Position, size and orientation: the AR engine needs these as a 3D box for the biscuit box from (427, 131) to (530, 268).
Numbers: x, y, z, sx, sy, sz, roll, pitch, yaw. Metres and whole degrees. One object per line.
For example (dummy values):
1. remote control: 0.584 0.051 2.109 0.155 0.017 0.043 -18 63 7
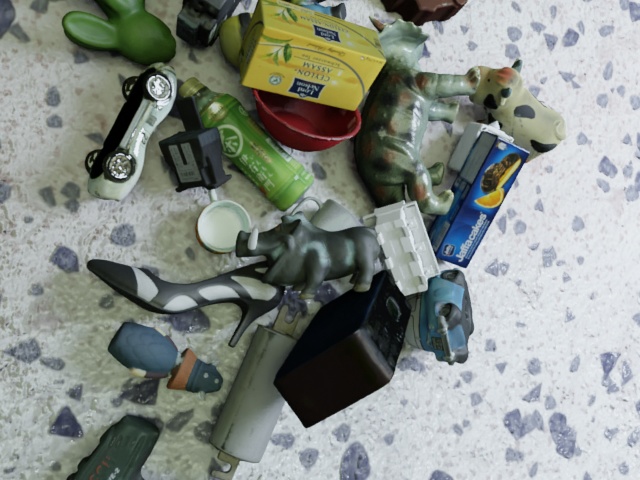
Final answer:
1. biscuit box: 0.235 -0.060 0.820 0.063 0.059 0.202 20 106 -15

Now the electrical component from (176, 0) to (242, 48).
1. electrical component: -0.149 -0.335 0.742 0.058 0.115 0.134 31 75 -10

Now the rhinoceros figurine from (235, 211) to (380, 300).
1. rhinoceros figurine: -0.016 0.018 0.706 0.190 0.073 0.112 0 99 -2

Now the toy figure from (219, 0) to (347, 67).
1. toy figure: -0.053 -0.293 0.755 0.180 0.089 0.082 -5 86 13

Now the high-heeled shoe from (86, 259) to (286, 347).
1. high-heeled shoe: -0.168 0.042 0.725 0.248 0.086 0.145 30 69 -12

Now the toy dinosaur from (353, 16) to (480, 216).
1. toy dinosaur: 0.115 -0.158 0.810 0.192 0.131 0.404 12 86 -2

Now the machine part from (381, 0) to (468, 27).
1. machine part: 0.171 -0.442 0.879 0.179 0.056 0.179 2 84 -16

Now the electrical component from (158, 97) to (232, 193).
1. electrical component: -0.170 -0.126 0.716 0.048 0.075 0.119 -47 132 -53

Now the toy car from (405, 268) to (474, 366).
1. toy car: 0.170 0.115 0.799 0.162 0.103 0.109 -52 130 -57

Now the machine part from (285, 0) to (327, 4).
1. machine part: -0.022 -0.330 0.812 0.084 0.039 0.138 -9 92 2

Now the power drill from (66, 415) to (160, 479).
1. power drill: -0.235 0.357 0.678 0.207 0.086 0.232 27 75 -5

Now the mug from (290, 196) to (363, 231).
1. mug: -0.002 -0.002 0.774 0.109 0.081 0.107 43 83 -17

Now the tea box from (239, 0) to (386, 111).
1. tea box: -0.012 -0.240 0.705 0.169 0.098 0.068 5 55 -23

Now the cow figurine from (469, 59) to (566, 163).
1. cow figurine: 0.313 -0.209 0.863 0.195 0.127 0.085 31 74 -14

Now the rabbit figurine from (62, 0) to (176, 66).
1. rabbit figurine: -0.263 -0.308 0.709 0.159 0.121 0.170 -30 109 -14

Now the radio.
1. radio: 0.039 0.126 0.686 0.131 0.229 0.073 -34 96 21

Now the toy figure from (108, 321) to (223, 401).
1. toy figure: -0.200 0.160 0.712 0.154 0.058 0.064 33 82 -17

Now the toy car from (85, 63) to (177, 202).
1. toy car: -0.249 -0.145 0.713 0.056 0.074 0.201 33 74 -43

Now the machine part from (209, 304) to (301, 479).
1. machine part: -0.082 0.206 0.732 0.079 0.079 0.243 25 78 -13
